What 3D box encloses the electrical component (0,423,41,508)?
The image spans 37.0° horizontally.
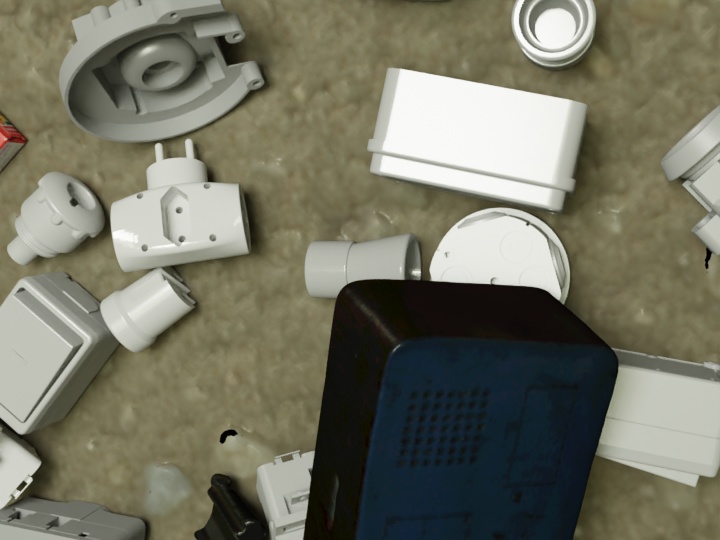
[{"bbox_3d":[-0.239,0.115,0.681,0.064,0.081,0.042,44,78,-22],"label":"electrical component"}]

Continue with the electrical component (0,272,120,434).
[{"bbox_3d":[-0.205,0.057,0.675,0.062,0.061,0.096,39,101,7],"label":"electrical component"}]

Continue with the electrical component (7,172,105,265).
[{"bbox_3d":[-0.196,-0.028,0.677,0.062,0.048,0.048,-38,86,19],"label":"electrical component"}]

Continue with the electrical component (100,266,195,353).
[{"bbox_3d":[-0.131,0.023,0.669,0.046,0.040,0.040,-35,86,7],"label":"electrical component"}]

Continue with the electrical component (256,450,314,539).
[{"bbox_3d":[-0.036,0.145,0.640,0.042,0.081,0.063,-14,62,-15],"label":"electrical component"}]

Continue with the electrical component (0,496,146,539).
[{"bbox_3d":[-0.194,0.229,0.685,0.089,0.062,0.150,8,96,11],"label":"electrical component"}]

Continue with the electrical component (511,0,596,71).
[{"bbox_3d":[0.109,-0.136,0.599,0.045,0.055,0.045,1,94,12],"label":"electrical component"}]

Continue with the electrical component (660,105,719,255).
[{"bbox_3d":[0.203,-0.056,0.584,0.078,0.058,0.057,-44,87,11],"label":"electrical component"}]

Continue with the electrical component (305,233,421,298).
[{"bbox_3d":[0.000,0.000,0.639,0.065,0.044,0.044,1,94,17],"label":"electrical component"}]

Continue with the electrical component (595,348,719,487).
[{"bbox_3d":[0.166,0.080,0.599,0.096,0.062,0.061,10,96,11],"label":"electrical component"}]

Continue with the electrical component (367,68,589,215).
[{"bbox_3d":[0.067,-0.070,0.601,0.113,0.078,0.057,13,93,11],"label":"electrical component"}]

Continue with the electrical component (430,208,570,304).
[{"bbox_3d":[0.079,0.005,0.617,0.080,0.051,0.080,1,94,12],"label":"electrical component"}]

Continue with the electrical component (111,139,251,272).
[{"bbox_3d":[-0.110,-0.042,0.655,0.077,0.043,0.079,-8,73,-1],"label":"electrical component"}]
